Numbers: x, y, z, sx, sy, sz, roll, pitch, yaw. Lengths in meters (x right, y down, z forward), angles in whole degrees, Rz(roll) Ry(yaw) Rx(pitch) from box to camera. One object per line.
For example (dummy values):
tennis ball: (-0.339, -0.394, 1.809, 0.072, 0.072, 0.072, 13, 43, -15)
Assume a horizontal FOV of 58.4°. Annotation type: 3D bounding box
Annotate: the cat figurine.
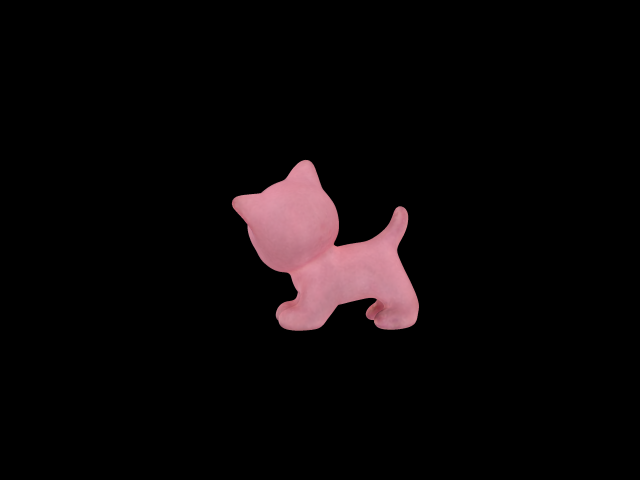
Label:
cat figurine: (0.004, 0.001, 0.400, 0.128, 0.118, 0.067, 0, 0, -7)
